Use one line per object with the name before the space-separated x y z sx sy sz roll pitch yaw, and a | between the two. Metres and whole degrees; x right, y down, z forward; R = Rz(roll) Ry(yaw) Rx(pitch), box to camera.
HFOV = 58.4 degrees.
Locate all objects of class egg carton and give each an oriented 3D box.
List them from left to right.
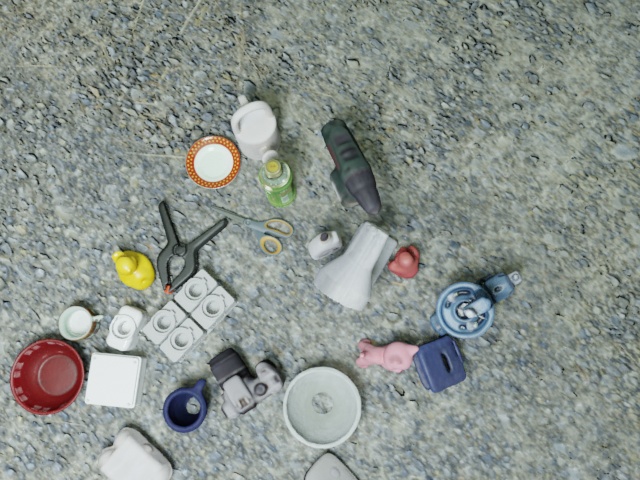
egg carton | -0.391 0.479 1.217 0.150 0.069 0.107 39 83 7

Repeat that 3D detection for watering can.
watering can | -0.140 -0.249 1.276 0.173 0.194 0.101 42 83 7

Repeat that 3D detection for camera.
camera | -0.167 0.295 1.231 0.143 0.101 0.137 -33 81 -5

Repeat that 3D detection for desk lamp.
desk lamp | 0.080 0.048 1.214 0.118 0.213 0.203 30 82 6

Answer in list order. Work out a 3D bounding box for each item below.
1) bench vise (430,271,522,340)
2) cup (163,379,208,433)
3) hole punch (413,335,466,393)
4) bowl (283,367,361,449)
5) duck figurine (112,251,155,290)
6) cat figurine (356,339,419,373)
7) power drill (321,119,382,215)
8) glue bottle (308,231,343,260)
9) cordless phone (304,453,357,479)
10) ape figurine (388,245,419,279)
bench vise | 0.329 0.118 1.196 0.121 0.220 0.207 40 83 7
cup | -0.273 0.347 1.226 0.091 0.095 0.118 29 82 6
hole punch | 0.260 0.264 1.237 0.101 0.091 0.108 -20 81 -3
bowl | 0.005 0.357 1.232 0.167 0.075 0.167 0 80 1
duck figurine | -0.422 0.064 1.280 0.077 0.086 0.104 -44 82 -6
cat figurine | 0.144 0.249 1.227 0.127 0.118 0.067 3 80 1
power drill | 0.070 -0.141 1.248 0.075 0.208 0.229 -24 81 -3
glue bottle | 0.011 0.004 1.242 0.078 0.173 0.037 -23 80 -3
cordless phone | 0.032 0.518 1.148 0.147 0.185 0.094 44 84 8
ape figurine | 0.189 0.048 1.274 0.078 0.092 0.076 -19 80 -2
